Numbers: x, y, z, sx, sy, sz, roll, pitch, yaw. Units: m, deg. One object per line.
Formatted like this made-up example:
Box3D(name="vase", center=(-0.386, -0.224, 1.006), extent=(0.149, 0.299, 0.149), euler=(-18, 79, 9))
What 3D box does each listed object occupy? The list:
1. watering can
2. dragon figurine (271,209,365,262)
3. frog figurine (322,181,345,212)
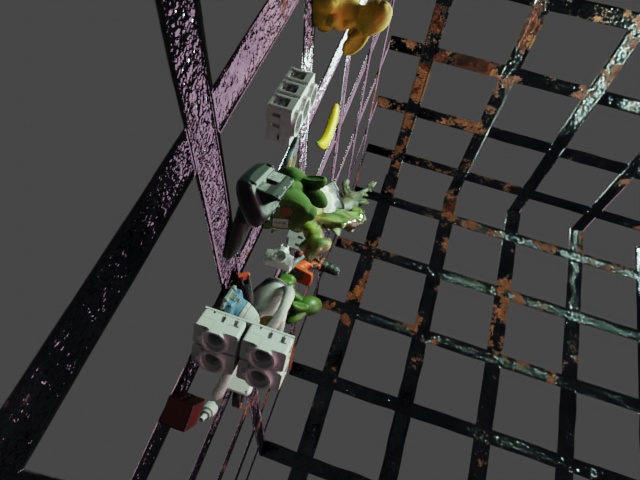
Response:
Box3D(name="watering can", center=(-0.169, 0.234, 1.320), extent=(0.343, 0.103, 0.228), euler=(-51, -167, 19))
Box3D(name="dragon figurine", center=(0.004, -0.072, 1.430), extent=(0.419, 0.243, 0.119), euler=(-60, 161, -55))
Box3D(name="frog figurine", center=(-0.007, -0.135, 1.870), extent=(0.161, 0.124, 0.135), euler=(-27, 123, -31))
